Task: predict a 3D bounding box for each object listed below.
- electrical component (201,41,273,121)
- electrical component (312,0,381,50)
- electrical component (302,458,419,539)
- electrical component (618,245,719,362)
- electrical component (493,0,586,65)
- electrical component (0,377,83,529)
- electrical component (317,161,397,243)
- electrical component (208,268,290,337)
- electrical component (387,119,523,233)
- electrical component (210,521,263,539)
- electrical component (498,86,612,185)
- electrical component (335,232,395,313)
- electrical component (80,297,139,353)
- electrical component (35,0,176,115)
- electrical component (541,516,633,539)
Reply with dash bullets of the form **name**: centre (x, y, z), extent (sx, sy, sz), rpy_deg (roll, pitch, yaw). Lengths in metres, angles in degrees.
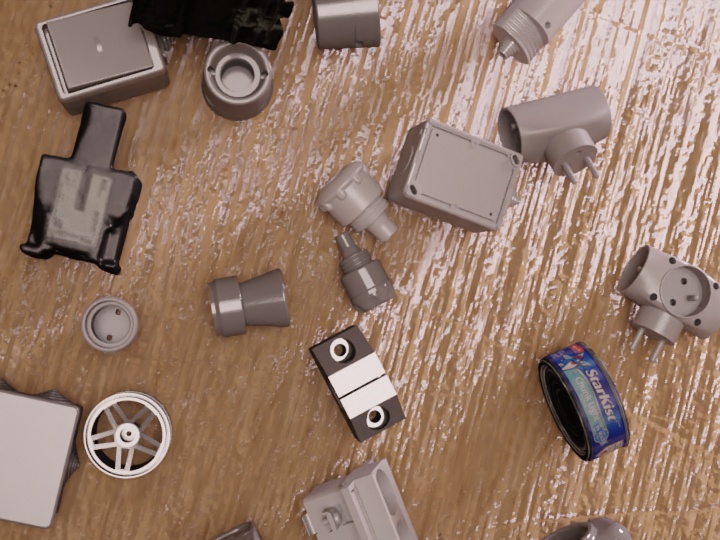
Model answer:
- **electrical component**: centre (-0.092, -0.144, 0.811), extent (0.055, 0.047, 0.055), rpy_deg (0, 87, -7)
- **electrical component**: centre (-0.011, -0.196, 0.821), extent (0.047, 0.055, 0.055), rpy_deg (-7, 88, -4)
- **electrical component**: centre (0.009, 0.210, 0.794), extent (0.063, 0.079, 0.121), rpy_deg (-22, 90, 14)
- **electrical component**: centre (0.239, 0.033, 0.843), extent (0.077, 0.044, 0.079), rpy_deg (29, 84, -5)
- **electrical component**: centre (0.137, -0.198, 0.844), extent (0.043, 0.043, 0.081), rpy_deg (41, 83, -3)
- **electrical component**: centre (-0.253, 0.131, 0.775), extent (0.100, 0.048, 0.099), rpy_deg (13, 85, -6)
- **electrical component**: centre (0.001, -0.048, 0.819), extent (0.048, 0.048, 0.062), rpy_deg (-46, 99, -7)
- **electrical component**: centre (-0.083, 0.025, 0.804), extent (0.055, 0.045, 0.045), rpy_deg (-10, 88, -7)
- **electrical component**: centre (0.076, -0.068, 0.824), extent (0.096, 0.061, 0.061), rpy_deg (20, 84, -13)
- **electrical component**: centre (-0.087, 0.223, 0.766), extent (0.054, 0.095, 0.059), rpy_deg (-25, 90, -8)
- **electrical component**: centre (0.157, -0.099, 0.826), extent (0.077, 0.043, 0.079), rpy_deg (-16, 61, -13)
- **electrical component**: centre (0.000, 0.000, 0.821), extent (0.035, 0.035, 0.061), rpy_deg (-27, 88, -8)
- **electrical component**: centre (-0.182, 0.040, 0.790), extent (0.040, 0.046, 0.040), rpy_deg (0, 87, -7)
- **electrical component**: centre (-0.183, -0.161, 0.794), extent (0.096, 0.061, 0.061), rpy_deg (-18, 89, -8)
- **electrical component**: centre (0.166, 0.232, 0.818), extent (0.095, 0.054, 0.059), rpy_deg (-29, 91, -8)
